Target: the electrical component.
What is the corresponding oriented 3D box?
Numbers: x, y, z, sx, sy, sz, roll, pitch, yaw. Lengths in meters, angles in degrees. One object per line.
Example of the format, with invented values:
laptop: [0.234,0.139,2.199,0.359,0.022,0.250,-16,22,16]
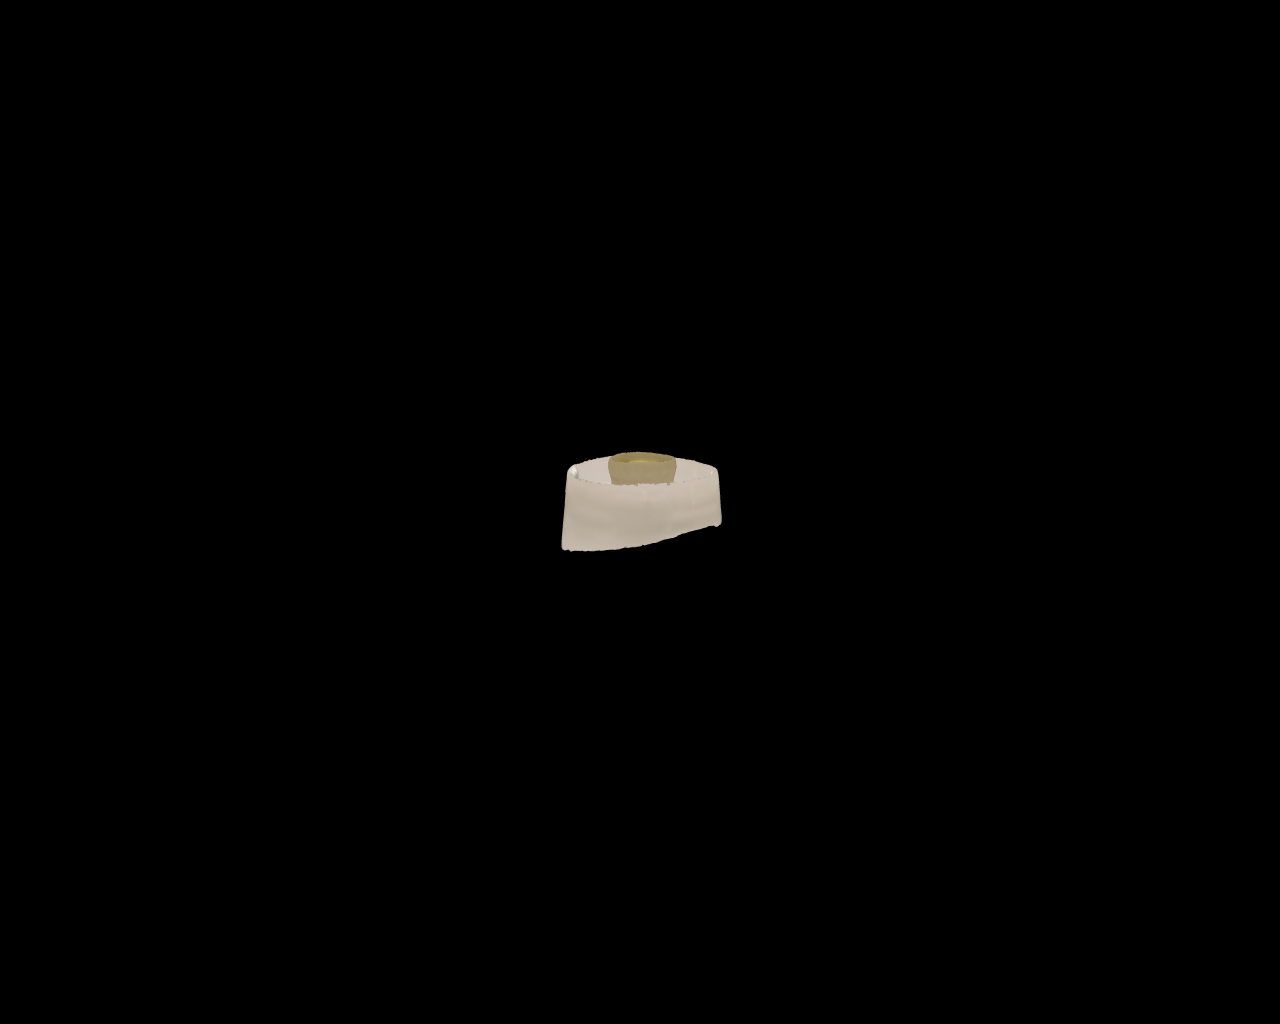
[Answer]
electrical component: [0.001,-0.003,0.650,0.099,0.064,0.099,0,14,0]
